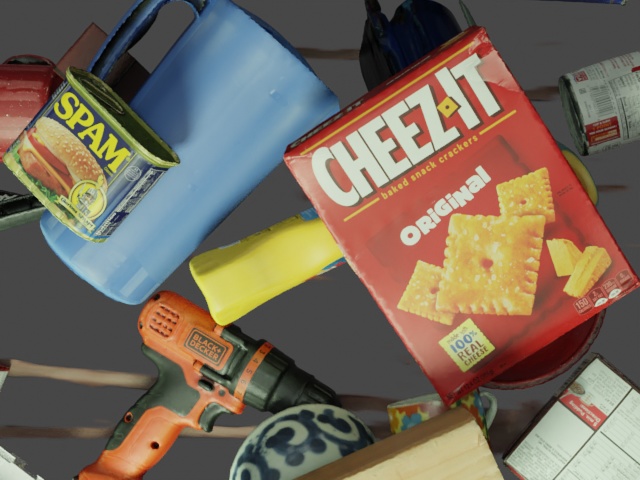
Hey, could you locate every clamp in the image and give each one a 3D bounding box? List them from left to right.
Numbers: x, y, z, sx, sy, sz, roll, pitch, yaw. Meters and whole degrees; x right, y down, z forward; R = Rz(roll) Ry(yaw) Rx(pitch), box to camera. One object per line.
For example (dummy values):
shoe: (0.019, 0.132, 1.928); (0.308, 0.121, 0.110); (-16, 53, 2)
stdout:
clamp: (-0.294, -0.015, 0.897); (0.120, 0.039, 0.172); (29, 124, -19)

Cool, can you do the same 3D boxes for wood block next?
wood block: (0.024, 0.197, 0.718); (0.206, 0.090, 0.091); (-24, 86, 0)

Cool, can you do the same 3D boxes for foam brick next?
foam brick: (-0.176, -0.136, 0.894); (0.053, 0.078, 0.051); (40, 89, 10)

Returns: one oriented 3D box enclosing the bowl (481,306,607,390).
bowl: (0.145, 0.036, 0.832); (0.162, 0.055, 0.162); (-1, 83, 9)

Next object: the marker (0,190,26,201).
marker: (-0.269, -0.033, 0.926); (0.121, 0.020, 0.020); (12, 85, 11)

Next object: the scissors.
scissors: (0.167, -0.096, 0.842); (0.016, 0.096, 0.202); (-33, 62, 43)

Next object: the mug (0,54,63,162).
mug: (-0.256, -0.115, 0.906); (0.081, 0.093, 0.117); (2, 47, 5)

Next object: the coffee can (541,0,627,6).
coffee can: (0.172, -0.239, 0.835); (0.140, 0.102, 0.103); (5, 84, 9)

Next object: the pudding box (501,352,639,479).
pudding box: (0.209, 0.156, 0.816); (0.090, 0.039, 0.113); (41, 93, 10)

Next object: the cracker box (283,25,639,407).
cracker box: (0.099, -0.017, 0.750); (0.164, 0.072, 0.213); (-33, 99, 7)

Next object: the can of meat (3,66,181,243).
can of meat: (-0.167, -0.060, 0.775); (0.102, 0.057, 0.084); (45, 102, 11)

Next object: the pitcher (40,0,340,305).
pitcher: (-0.116, -0.076, 0.849); (0.149, 0.145, 0.243); (44, 95, 22)

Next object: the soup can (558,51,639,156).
soup can: (0.244, -0.110, 0.826); (0.102, 0.068, 0.068); (-17, 81, 8)

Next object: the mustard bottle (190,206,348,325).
mustard bottle: (-0.005, 0.001, 0.837); (0.191, 0.096, 0.058); (-26, 92, -5)

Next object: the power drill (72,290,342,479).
power drill: (-0.097, 0.158, 0.858); (0.184, 0.057, 0.187); (30, 87, 13)

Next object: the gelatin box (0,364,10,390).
gelatin box: (-0.317, 0.136, 0.910); (0.073, 0.030, 0.089); (21, 87, 10)
